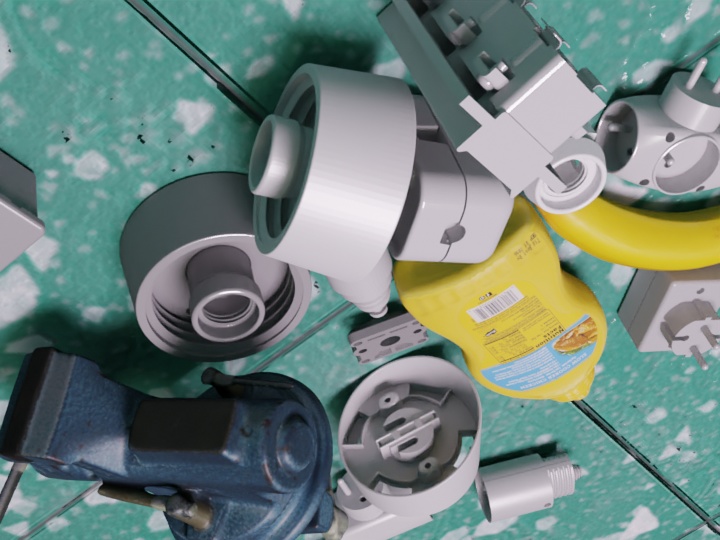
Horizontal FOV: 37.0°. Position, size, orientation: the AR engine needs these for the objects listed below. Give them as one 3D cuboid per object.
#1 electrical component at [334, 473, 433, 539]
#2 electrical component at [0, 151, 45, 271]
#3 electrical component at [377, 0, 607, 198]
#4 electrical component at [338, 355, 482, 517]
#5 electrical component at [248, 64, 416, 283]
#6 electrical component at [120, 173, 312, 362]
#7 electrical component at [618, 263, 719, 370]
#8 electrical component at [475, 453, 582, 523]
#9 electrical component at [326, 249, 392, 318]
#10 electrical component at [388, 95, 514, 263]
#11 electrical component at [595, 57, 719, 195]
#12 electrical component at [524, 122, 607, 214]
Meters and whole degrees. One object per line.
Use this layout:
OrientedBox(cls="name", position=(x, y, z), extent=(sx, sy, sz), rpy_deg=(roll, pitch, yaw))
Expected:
OrientedBox(cls="electrical component", position=(0.007, 0.174, 0.809), extent=(0.077, 0.043, 0.079), rpy_deg=(-24, 134, 4))
OrientedBox(cls="electrical component", position=(-0.220, -0.031, 0.535), extent=(0.100, 0.048, 0.100), rpy_deg=(-36, 133, 16))
OrientedBox(cls="electrical component", position=(0.061, -0.101, 0.512), extent=(0.063, 0.121, 0.079), rpy_deg=(-41, 131, 17))
OrientedBox(cls="electrical component", position=(0.035, 0.114, 0.725), extent=(0.099, 0.099, 0.064), rpy_deg=(-18, 141, -2))
OrientedBox(cls="electrical component", position=(-0.022, -0.052, 0.545), extent=(0.060, 0.108, 0.108), rpy_deg=(12, 127, -20))
OrientedBox(cls="electrical component", position=(-0.079, 0.006, 0.609), extent=(0.108, 0.060, 0.108), rpy_deg=(-10, 134, -10))
OrientedBox(cls="electrical component", position=(0.219, 0.032, 0.722), extent=(0.047, 0.076, 0.065), rpy_deg=(-1, 132, -17))
OrientedBox(cls="electrical component", position=(0.135, 0.167, 0.846), extent=(0.081, 0.043, 0.043), rpy_deg=(-13, 135, -7))
OrientedBox(cls="electrical component", position=(0.000, 0.000, 0.644), extent=(0.040, 0.040, 0.078), rpy_deg=(-22, 135, 3))
OrientedBox(cls="electrical component", position=(0.042, -0.049, 0.573), extent=(0.059, 0.095, 0.053), rpy_deg=(2, 131, -20))
OrientedBox(cls="electrical component", position=(0.188, -0.087, 0.622), extent=(0.077, 0.044, 0.079), rpy_deg=(4, 131, -22))
OrientedBox(cls="electrical component", position=(0.110, -0.065, 0.609), extent=(0.048, 0.055, 0.066), rpy_deg=(0, 132, -19))
